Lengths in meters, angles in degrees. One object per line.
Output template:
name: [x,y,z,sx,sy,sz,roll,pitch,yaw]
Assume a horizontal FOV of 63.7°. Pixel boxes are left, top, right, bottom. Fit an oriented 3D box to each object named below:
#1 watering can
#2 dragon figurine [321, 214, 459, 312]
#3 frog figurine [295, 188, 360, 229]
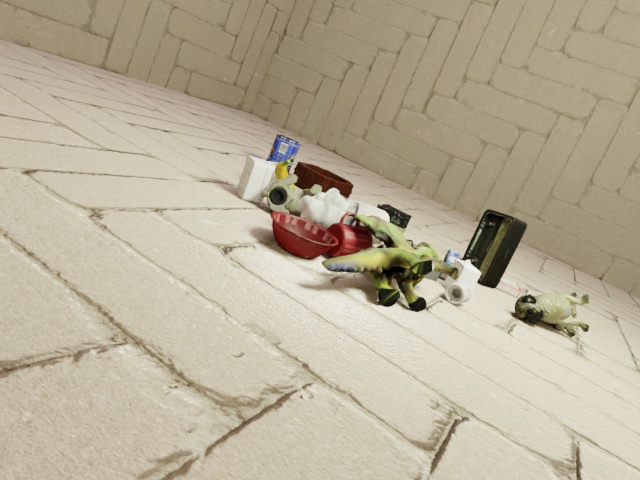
watering can: [0.124,-0.060,1.524,0.224,0.103,0.351,19,9,-10]
dragon figurine: [0.139,0.024,1.113,0.408,0.120,0.247,17,24,-32]
frog figurine: [0.004,-0.064,1.273,0.159,0.135,0.125,15,30,-22]
